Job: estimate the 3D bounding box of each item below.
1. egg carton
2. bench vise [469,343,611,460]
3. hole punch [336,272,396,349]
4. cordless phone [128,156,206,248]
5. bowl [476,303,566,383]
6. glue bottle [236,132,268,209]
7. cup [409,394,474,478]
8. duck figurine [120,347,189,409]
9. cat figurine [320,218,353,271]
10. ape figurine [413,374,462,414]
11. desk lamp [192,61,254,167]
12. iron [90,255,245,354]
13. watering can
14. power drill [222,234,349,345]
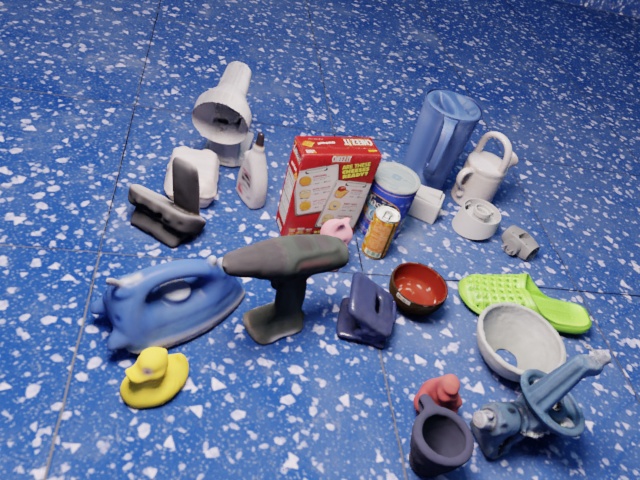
[{"bbox_3d":[-0.266,-0.135,1.193,0.107,0.069,0.150,6,43,-13],"label":"egg carton"},{"bbox_3d":[0.343,0.255,0.875,0.208,0.220,0.121,-20,54,-34],"label":"bench vise"},{"bbox_3d":[0.090,0.123,1.025,0.101,0.091,0.108,15,42,-3],"label":"hole punch"},{"bbox_3d":[-0.280,-0.093,1.057,0.147,0.185,0.094,26,42,9],"label":"cordless phone"},{"bbox_3d":[0.354,0.199,1.046,0.167,0.075,0.167,10,42,-9],"label":"bowl"},{"bbox_3d":[-0.134,-0.149,1.176,0.037,0.173,0.078,-21,54,-35],"label":"glue bottle"},{"bbox_3d":[0.164,0.301,0.858,0.092,0.095,0.117,-3,46,-22],"label":"cup"},{"bbox_3d":[-0.242,0.190,0.843,0.105,0.086,0.077,-23,56,-36],"label":"duck figurine"},{"bbox_3d":[0.010,0.004,1.104,0.128,0.118,0.067,-15,51,-31],"label":"cat figurine"},{"bbox_3d":[0.196,0.250,0.924,0.078,0.092,0.076,17,42,-1],"label":"ape figurine"},{"bbox_3d":[-0.201,-0.265,1.246,0.118,0.213,0.203,14,42,-4],"label":"desk lamp"},{"bbox_3d":[-0.228,0.079,0.925,0.259,0.141,0.118,-17,52,-33],"label":"iron"},{"bbox_3d":[0.399,-0.174,1.369,0.100,0.194,0.173,35,45,18],"label":"watering can"},{"bbox_3d":[-0.064,0.074,0.936,0.230,0.208,0.075,-17,52,-32],"label":"power drill"}]
